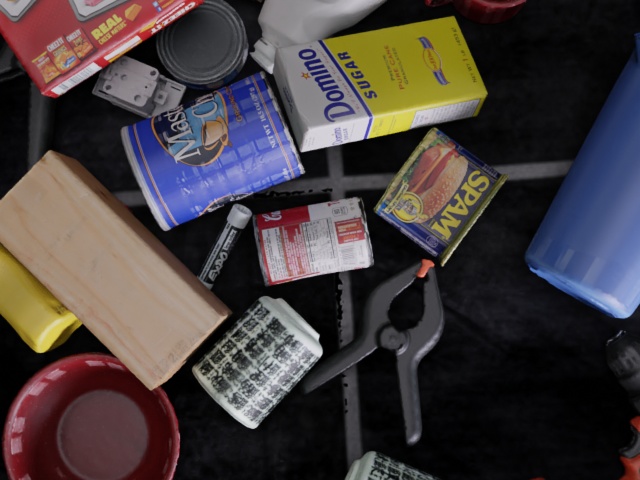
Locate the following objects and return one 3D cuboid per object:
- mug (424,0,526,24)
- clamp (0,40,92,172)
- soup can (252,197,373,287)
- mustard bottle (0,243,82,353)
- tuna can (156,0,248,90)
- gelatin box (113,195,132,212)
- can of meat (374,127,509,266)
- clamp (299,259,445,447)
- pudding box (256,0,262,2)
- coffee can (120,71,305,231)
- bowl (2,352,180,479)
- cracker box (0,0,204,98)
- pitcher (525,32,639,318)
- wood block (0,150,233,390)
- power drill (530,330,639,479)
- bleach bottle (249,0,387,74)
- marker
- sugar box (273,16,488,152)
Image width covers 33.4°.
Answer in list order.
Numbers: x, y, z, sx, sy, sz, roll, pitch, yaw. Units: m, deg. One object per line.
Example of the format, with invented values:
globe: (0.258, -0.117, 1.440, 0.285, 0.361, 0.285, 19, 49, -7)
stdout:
mug: (0.150, -0.245, 0.992, 0.117, 0.081, 0.093, -25, 85, -1)
clamp: (-0.284, -0.166, 1.021, 0.164, 0.036, 0.210, 31, 85, 4)
soup can: (-0.006, 0.001, 0.985, 0.102, 0.068, 0.068, -10, 85, 0)
mustard bottle: (-0.302, 0.019, 0.978, 0.191, 0.096, 0.058, 43, 90, 4)
tuna can: (-0.112, -0.187, 1.019, 0.086, 0.034, 0.086, 0, 86, 2)
gelatin box: (-0.234, -0.017, 1.012, 0.073, 0.030, 0.089, 38, 88, 3)
can of meat: (0.111, -0.042, 0.991, 0.084, 0.057, 0.102, 37, 87, 7)
clamp: (0.055, 0.095, 0.991, 0.120, 0.039, 0.171, 17, 81, -2)
pudding box: (-0.076, -0.292, 1.012, 0.090, 0.039, 0.113, 22, 85, 22)
coffee can: (-0.097, -0.081, 0.977, 0.140, 0.103, 0.103, -22, 85, 0)
bowl: (-0.205, 0.184, 0.983, 0.162, 0.055, 0.162, 0, 86, 2)
cracker box: (-0.228, -0.257, 0.935, 0.164, 0.072, 0.213, -34, 93, 1)
pitcher: (0.296, -0.051, 0.959, 0.149, 0.145, 0.243, 31, 91, 16)
wood block: (-0.185, 0.026, 0.947, 0.206, 0.091, 0.090, 44, 91, 3)
power drill: (0.268, 0.201, 0.967, 0.187, 0.057, 0.184, -37, 86, -1)
bleach bottle: (0.035, -0.252, 1.002, 0.103, 0.068, 0.251, 43, 90, 20)
marker: (-0.097, 0.021, 0.990, 0.020, 0.020, 0.121, 31, 111, 3)
sugar box: (0.054, -0.144, 0.976, 0.176, 0.048, 0.093, -13, 66, -16)
